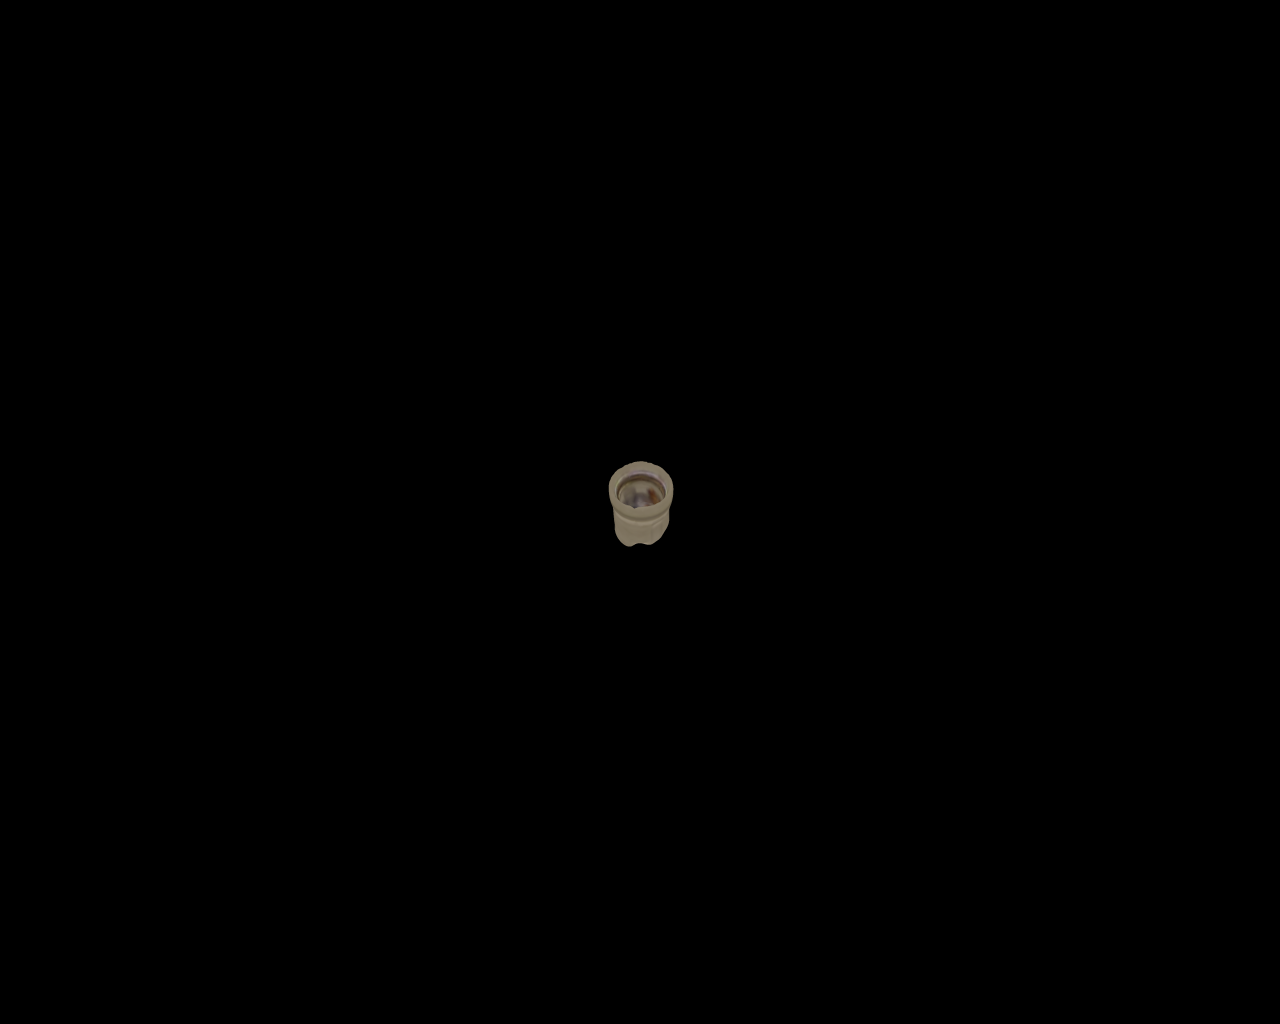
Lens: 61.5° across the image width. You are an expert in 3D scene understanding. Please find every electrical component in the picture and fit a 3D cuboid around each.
[{"bbox_3d":[0.001,-0.003,0.650,0.040,0.040,0.046,0,-39,0],"label":"electrical component"}]
